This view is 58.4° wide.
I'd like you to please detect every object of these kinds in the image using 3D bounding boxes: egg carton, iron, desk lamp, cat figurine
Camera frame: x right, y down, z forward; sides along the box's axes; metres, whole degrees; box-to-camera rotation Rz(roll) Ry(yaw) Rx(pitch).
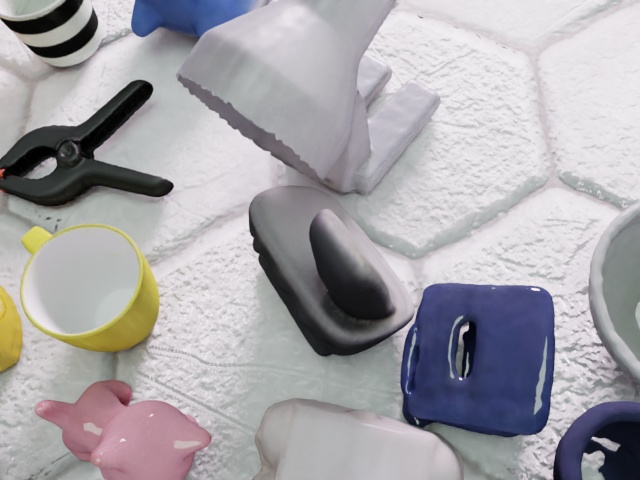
[{"bbox_3d":[0.022,0.173,0.398,0.150,0.069,0.107,10,69,8],"label":"egg carton"},{"bbox_3d":[-0.105,-0.320,0.569,0.118,0.141,0.258,16,70,10],"label":"iron"},{"bbox_3d":[0.007,-0.123,0.442,0.117,0.214,0.203,35,74,16],"label":"desk lamp"},{"bbox_3d":[-0.135,0.138,0.396,0.127,0.118,0.067,18,70,11],"label":"cat figurine"}]

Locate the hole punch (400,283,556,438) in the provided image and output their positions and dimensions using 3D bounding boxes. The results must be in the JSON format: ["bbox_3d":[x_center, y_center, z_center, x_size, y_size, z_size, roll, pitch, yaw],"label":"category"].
[{"bbox_3d":[0.111,0.087,0.416,0.101,0.091,0.109,9,69,7],"label":"hole punch"}]

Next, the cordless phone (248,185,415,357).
[{"bbox_3d":[0.004,0.001,0.407,0.094,0.185,0.147,-35,70,-10],"label":"cordless phone"}]

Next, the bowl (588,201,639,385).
[{"bbox_3d":[0.276,0.053,0.429,0.167,0.075,0.167,-1,68,3],"label":"bowl"}]

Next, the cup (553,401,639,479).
[{"bbox_3d":[0.204,0.152,0.382,0.118,0.095,0.091,-28,69,-8],"label":"cup"}]
